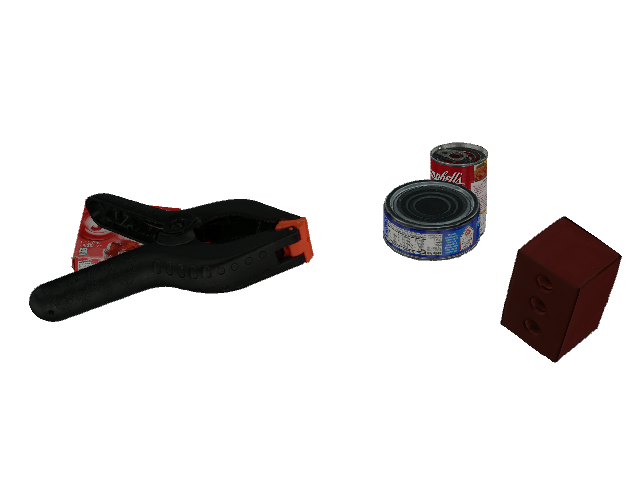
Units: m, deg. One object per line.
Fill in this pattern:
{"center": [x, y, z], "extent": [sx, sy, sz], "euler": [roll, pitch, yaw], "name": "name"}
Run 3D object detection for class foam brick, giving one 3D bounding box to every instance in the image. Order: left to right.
{"center": [0.168, 0.035, 0.749], "extent": [0.051, 0.078, 0.053], "euler": [-30, 52, -31], "name": "foam brick"}

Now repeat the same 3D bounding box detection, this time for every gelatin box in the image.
{"center": [-0.173, 0.000, 0.958], "extent": [0.089, 0.073, 0.030], "euler": [7, -44, -6], "name": "gelatin box"}

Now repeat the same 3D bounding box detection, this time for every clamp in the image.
{"center": [-0.094, 0.010, 0.660], "extent": [0.172, 0.039, 0.120], "euler": [0, 41, 22], "name": "clamp"}

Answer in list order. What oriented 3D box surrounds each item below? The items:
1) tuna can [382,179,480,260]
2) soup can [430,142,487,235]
{"center": [0.097, -0.019, 0.934], "extent": [0.086, 0.034, 0.086], "euler": [-2, 33, 1], "name": "tuna can"}
{"center": [0.165, -0.058, 1.279], "extent": [0.068, 0.102, 0.068], "euler": [-2, 27, 1], "name": "soup can"}
